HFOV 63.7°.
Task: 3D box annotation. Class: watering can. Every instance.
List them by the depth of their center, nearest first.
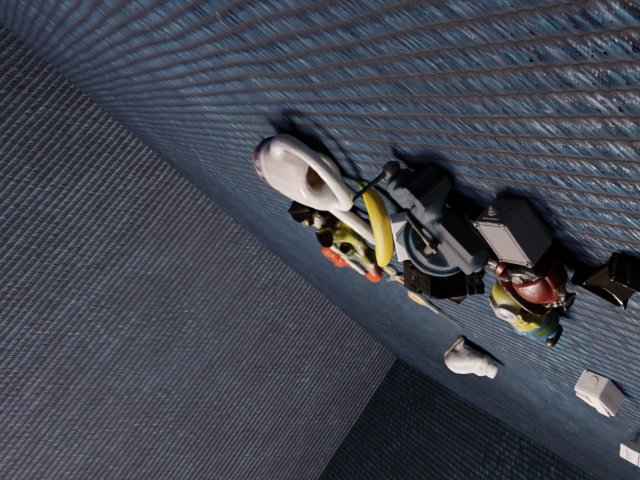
[{"bbox_3d":[-0.010,-0.109,1.083,0.226,0.105,0.341,28,166,43],"label":"watering can"}]

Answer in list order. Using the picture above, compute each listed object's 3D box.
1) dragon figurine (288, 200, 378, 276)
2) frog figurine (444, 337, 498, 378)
[{"bbox_3d":[0.004,-0.065,1.295,0.411,0.122,0.242,45,178,5],"label":"dragon figurine"},{"bbox_3d":[0.494,0.405,1.693,0.161,0.124,0.134,45,152,18],"label":"frog figurine"}]
